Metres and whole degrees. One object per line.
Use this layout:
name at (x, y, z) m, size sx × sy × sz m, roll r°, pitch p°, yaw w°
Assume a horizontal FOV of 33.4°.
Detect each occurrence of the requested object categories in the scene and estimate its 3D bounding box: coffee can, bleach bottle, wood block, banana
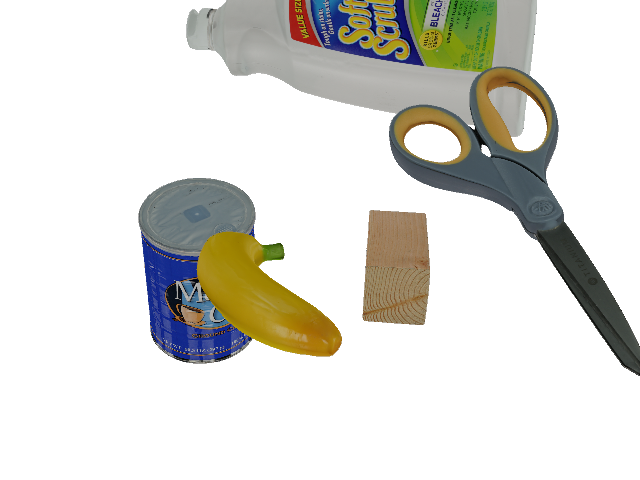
coffee can at (-0.110, 0.028, 0.981) m, size 0.103 × 0.140 × 0.103 m, roll 1°, pitch 41°, yaw -1°
bleach bottle at (0.025, -0.137, 0.770) m, size 0.251 × 0.102 × 0.068 m, roll 6°, pitch -26°, yaw 11°
wood block at (0.112, 0.036, 1.584) m, size 0.091 × 0.090 × 0.206 m, roll 4°, pitch 24°, yaw 2°
banana at (-0.041, 0.026, 0.669) m, size 0.069 × 0.037 × 0.198 m, roll -4°, pitch 18°, yaw -11°

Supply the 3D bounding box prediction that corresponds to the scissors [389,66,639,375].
scissors at (0.085, -0.014, 0.512) m, size 0.096 × 0.201 × 0.016 m, roll -7°, pitch -43°, yaw 6°
